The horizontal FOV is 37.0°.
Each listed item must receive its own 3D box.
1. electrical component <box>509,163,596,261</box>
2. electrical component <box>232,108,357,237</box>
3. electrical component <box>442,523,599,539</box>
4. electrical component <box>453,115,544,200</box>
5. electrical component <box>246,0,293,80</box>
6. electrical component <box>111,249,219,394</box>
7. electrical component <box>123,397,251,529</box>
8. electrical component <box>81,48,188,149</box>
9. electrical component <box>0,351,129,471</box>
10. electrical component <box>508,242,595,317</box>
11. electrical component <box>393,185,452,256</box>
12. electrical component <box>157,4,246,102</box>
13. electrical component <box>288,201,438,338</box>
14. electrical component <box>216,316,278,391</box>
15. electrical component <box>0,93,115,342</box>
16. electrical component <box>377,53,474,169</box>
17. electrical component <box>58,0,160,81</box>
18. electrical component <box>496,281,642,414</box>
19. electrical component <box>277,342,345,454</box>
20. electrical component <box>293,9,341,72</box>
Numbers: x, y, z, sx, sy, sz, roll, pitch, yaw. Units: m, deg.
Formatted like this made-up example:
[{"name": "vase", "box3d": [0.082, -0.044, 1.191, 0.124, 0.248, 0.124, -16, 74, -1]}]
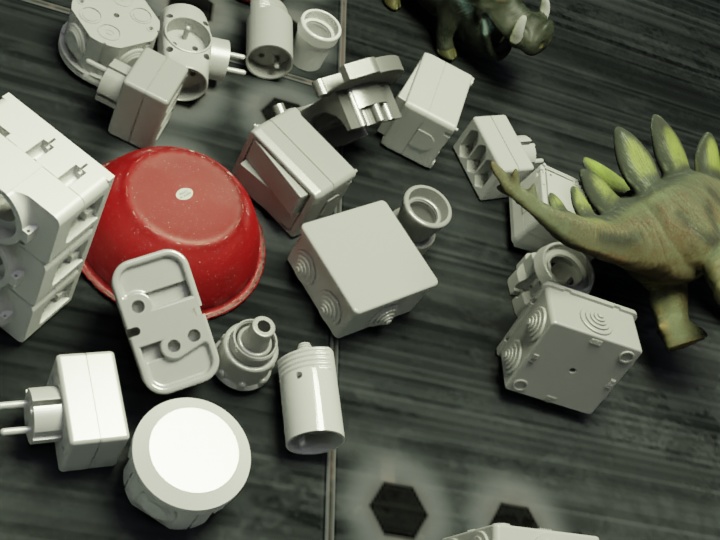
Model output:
[{"name": "electrical component", "box3d": [0.190, -0.045, 1.001, 0.096, 0.061, 0.061, 21, 50, -23]}, {"name": "electrical component", "box3d": [-0.063, -0.085, 0.899, 0.096, 0.061, 0.061, 46, 50, 9]}, {"name": "electrical component", "box3d": [0.111, 0.210, 0.754, 0.100, 0.100, 0.048, 12, 66, -19]}, {"name": "electrical component", "box3d": [0.142, -0.109, 1.027, 0.077, 0.047, 0.065, -8, 62, -31]}, {"name": "electrical component", "box3d": [-0.084, -0.221, 0.997, 0.043, 0.043, 0.081, 11, 53, -19]}, {"name": "electrical component", "box3d": [-0.139, 0.037, 0.761, 0.054, 0.059, 0.095, -18, 91, -14]}, {"name": "electrical component", "box3d": [-0.118, 0.131, 0.726, 0.080, 0.051, 0.080, 13, 53, -18]}, {"name": "electrical component", "box3d": [-0.190, -0.147, 0.877, 0.077, 0.065, 0.047, 26, 50, -8]}, {"name": "electrical component", "box3d": [-0.200, 0.095, 0.713, 0.077, 0.047, 0.065, -2, 59, -27]}, {"name": "electrical component", "box3d": [0.170, 0.012, 0.950, 0.058, 0.057, 0.078, 6, 55, -23]}, {"name": "electrical component", "box3d": [0.048, -0.040, 0.926, 0.045, 0.055, 0.045, 13, 53, -18]}, {"name": "electrical component", "box3d": [-0.139, -0.188, 0.946, 0.079, 0.044, 0.077, 8, 54, -21]}, {"name": "electrical component", "box3d": [0.000, 0.000, 0.879, 0.100, 0.048, 0.099, -19, 67, -35]}, {"name": "electrical component", "box3d": [-0.080, 0.056, 0.790, 0.048, 0.062, 0.048, 13, 53, -18]}, {"name": "electrical component", "box3d": [-0.233, -0.028, 0.716, 0.089, 0.150, 0.061, 38, 48, 2]}, {"name": "electrical component", "box3d": [0.062, -0.156, 1.011, 0.061, 0.061, 0.096, 26, 50, -8]}, {"name": "electrical component", "box3d": [-0.212, -0.198, 0.913, 0.080, 0.051, 0.080, 13, 53, -18]}, {"name": "electrical component", "box3d": [0.172, 0.067, 0.886, 0.100, 0.099, 0.048, 18, 38, -14]}, {"name": "electrical component", "box3d": [-0.037, 0.091, 0.800, 0.043, 0.043, 0.081, 6, 55, -23]}, {"name": "electrical component", "box3d": [-0.044, -0.215, 1.011, 0.040, 0.046, 0.040, 13, 53, -18]}]
